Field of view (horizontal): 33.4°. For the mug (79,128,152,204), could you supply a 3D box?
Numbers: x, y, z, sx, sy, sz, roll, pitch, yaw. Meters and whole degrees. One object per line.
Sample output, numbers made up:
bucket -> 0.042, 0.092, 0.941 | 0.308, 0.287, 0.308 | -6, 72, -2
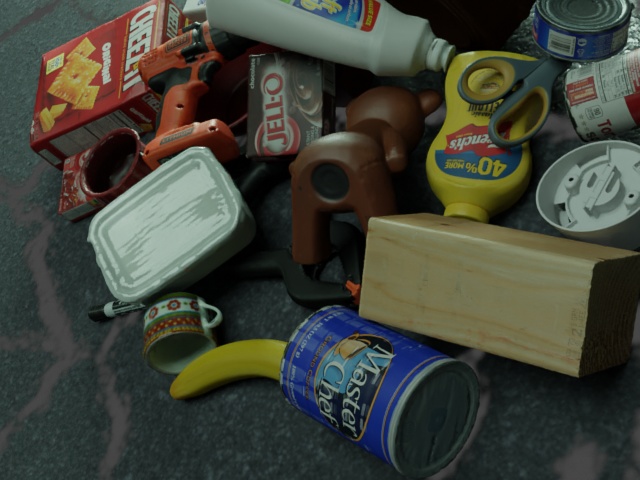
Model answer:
mug -> -0.226, -0.077, 1.258 | 0.093, 0.081, 0.117 | -50, 45, 1

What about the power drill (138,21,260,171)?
power drill -> -0.125, -0.165, 1.177 | 0.185, 0.057, 0.187 | -20, 50, 26

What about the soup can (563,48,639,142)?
soup can -> 0.269, -0.129, 0.919 | 0.102, 0.068, 0.068 | -16, 54, 30

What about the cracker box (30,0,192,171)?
cracker box -> -0.271, -0.203, 1.382 | 0.214, 0.072, 0.164 | -20, 53, 26

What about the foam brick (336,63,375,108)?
foam brick -> 0.026, -0.188, 1.157 | 0.053, 0.051, 0.078 | 8, 69, 40

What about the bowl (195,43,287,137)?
bowl -> -0.091, -0.176, 1.236 | 0.162, 0.055, 0.162 | -20, 52, 27

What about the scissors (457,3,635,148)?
scissors -> 0.201, -0.170, 0.977 | 0.096, 0.016, 0.201 | 34, 71, 7

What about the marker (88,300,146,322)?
marker -> -0.213, 0.073, 1.196 | 0.121, 0.020, 0.020 | -14, 55, 31

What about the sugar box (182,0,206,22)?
sugar box -> -0.105, -0.358, 1.372 | 0.094, 0.048, 0.176 | 3, 69, 39

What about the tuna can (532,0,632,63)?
tuna can -> 0.234, -0.198, 0.957 | 0.086, 0.034, 0.086 | -3, 46, 3

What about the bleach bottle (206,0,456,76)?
bleach bottle -> 0.016, -0.220, 1.063 | 0.251, 0.068, 0.102 | 20, 47, 17

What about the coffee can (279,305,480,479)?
coffee can -> 0.049, 0.125, 0.901 | 0.141, 0.102, 0.103 | 23, 78, 44

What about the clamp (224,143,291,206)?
clamp -> -0.070, -0.093, 1.179 | 0.171, 0.039, 0.120 | -40, 48, 1

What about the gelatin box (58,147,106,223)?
gelatin box -> -0.290, -0.075, 1.343 | 0.073, 0.030, 0.089 | -20, 52, 26

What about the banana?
banana -> -0.068, 0.129, 1.035 | 0.198, 0.037, 0.069 | 0, 63, 38

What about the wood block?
wood block -> 0.143, 0.038, 0.868 | 0.206, 0.090, 0.090 | 13, 102, 40

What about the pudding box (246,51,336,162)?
pudding box -> -0.030, -0.139, 1.112 | 0.090, 0.039, 0.113 | -2, 81, 26

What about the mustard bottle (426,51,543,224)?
mustard bottle -> 0.149, -0.081, 0.985 | 0.096, 0.058, 0.191 | 9, 68, 18

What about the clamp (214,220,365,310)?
clamp -> -0.007, 0.001, 1.071 | 0.210, 0.036, 0.164 | 29, 83, 48
